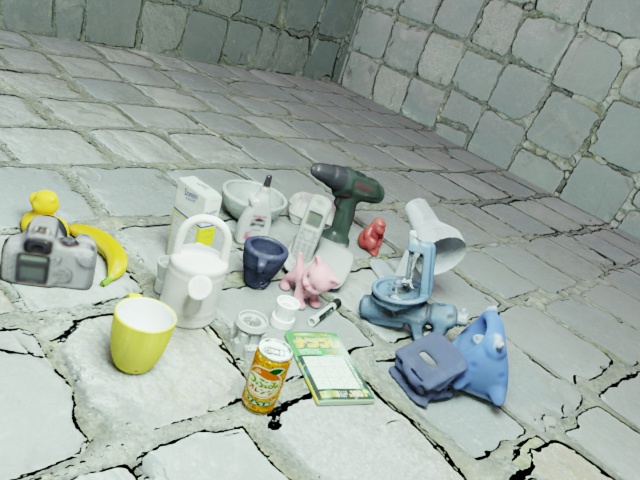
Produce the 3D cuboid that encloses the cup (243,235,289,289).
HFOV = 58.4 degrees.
[{"bbox_3d":[-0.118,0.057,1.141,0.092,0.095,0.117,17,24,-6],"label":"cup"}]

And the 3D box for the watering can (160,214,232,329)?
[{"bbox_3d":[-0.204,0.050,0.969,0.101,0.194,0.172,0,31,-37],"label":"watering can"}]

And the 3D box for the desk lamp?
[{"bbox_3d":[0.222,0.025,1.317,0.118,0.213,0.202,6,27,-27],"label":"desk lamp"}]

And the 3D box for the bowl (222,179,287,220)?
[{"bbox_3d":[-0.170,-0.085,1.425,0.167,0.075,0.167,16,24,-7],"label":"bowl"}]

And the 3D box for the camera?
[{"bbox_3d":[-0.458,0.006,0.987,0.143,0.101,0.136,9,26,-22],"label":"camera"}]

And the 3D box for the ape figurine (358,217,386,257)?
[{"bbox_3d":[0.143,-0.016,1.492,0.078,0.092,0.076,-8,36,-45],"label":"ape figurine"}]

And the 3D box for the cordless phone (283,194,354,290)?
[{"bbox_3d":[0.011,0.004,1.238,0.147,0.185,0.094,21,24,4],"label":"cordless phone"}]

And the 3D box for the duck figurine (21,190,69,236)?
[{"bbox_3d":[-0.514,-0.050,1.079,0.104,0.086,0.078,31,27,25],"label":"duck figurine"}]

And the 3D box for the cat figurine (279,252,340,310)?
[{"bbox_3d":[-0.018,0.074,1.150,0.067,0.118,0.127,0,30,-36],"label":"cat figurine"}]

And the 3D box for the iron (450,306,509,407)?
[{"bbox_3d":[0.318,0.199,1.111,0.118,0.141,0.258,21,24,5],"label":"iron"}]

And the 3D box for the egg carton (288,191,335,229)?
[{"bbox_3d":[-0.012,-0.074,1.527,0.150,0.069,0.107,14,25,-13],"label":"egg carton"}]

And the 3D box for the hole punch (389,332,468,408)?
[{"bbox_3d":[0.193,0.227,1.019,0.101,0.091,0.108,1,30,-35],"label":"hole punch"}]

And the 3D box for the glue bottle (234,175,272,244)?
[{"bbox_3d":[-0.138,-0.069,1.296,0.078,0.173,0.037,3,29,-32],"label":"glue bottle"}]

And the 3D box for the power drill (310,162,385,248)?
[{"bbox_3d":[0.049,-0.086,1.429,0.230,0.208,0.075,1,30,-36],"label":"power drill"}]

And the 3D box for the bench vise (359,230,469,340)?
[{"bbox_3d":[0.204,0.095,1.148,0.207,0.220,0.121,15,24,-10],"label":"bench vise"}]
